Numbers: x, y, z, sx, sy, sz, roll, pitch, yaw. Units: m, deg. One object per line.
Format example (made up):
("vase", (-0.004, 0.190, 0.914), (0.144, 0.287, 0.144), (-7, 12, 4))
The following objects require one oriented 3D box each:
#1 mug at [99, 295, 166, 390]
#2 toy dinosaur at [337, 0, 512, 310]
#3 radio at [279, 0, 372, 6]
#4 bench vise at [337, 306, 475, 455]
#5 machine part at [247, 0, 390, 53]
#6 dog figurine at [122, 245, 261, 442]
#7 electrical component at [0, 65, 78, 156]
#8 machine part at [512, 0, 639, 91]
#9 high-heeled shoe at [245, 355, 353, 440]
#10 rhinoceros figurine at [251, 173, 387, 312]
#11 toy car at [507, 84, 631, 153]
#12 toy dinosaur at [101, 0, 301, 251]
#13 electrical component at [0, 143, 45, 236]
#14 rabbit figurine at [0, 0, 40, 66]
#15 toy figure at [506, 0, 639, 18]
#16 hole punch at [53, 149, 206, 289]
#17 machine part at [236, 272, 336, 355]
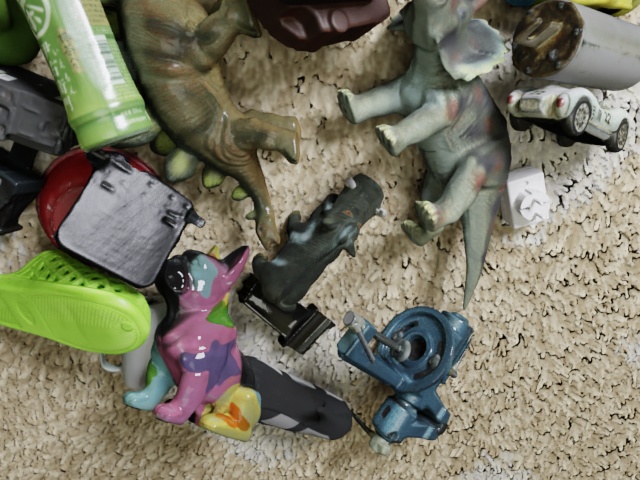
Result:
("mug", (-0.229, 0.128, 0.697), (0.110, 0.081, 0.107), (0, 102, -3))
("toy dinosaur", (0.158, -0.115, 0.621), (0.192, 0.131, 0.404), (-34, 122, -5))
("radio", (0.002, -0.324, 0.451), (0.131, 0.073, 0.229), (-18, 95, -35))
("bench vise", (0.098, 0.170, 0.713), (0.223, 0.129, 0.240), (-49, 126, 5))
("machine part", (-0.001, -0.274, 0.519), (0.179, 0.056, 0.179), (4, 83, -35))
("dog figurine", (-0.129, 0.114, 0.651), (0.191, 0.109, 0.219), (30, 72, -36))
("electrical component", (-0.311, -0.140, 0.555), (0.134, 0.115, 0.058), (20, 104, -11))
("machine part", (0.286, -0.204, 0.577), (0.243, 0.079, 0.079), (-8, 117, -37))
("high-heeled shoe", (-0.075, 0.228, 0.775), (0.249, 0.145, 0.086), (13, 69, 14))
("rhinoceros figurine", (-0.001, -0.002, 0.645), (0.073, 0.112, 0.190), (45, 83, -15))
("toy car", (0.284, -0.137, 0.603), (0.201, 0.074, 0.056), (3, 101, -42))
("toy dinosaur", (-0.151, -0.194, 0.560), (0.199, 0.105, 0.470), (-19, 108, 5))
("electrical component", (-0.355, -0.071, 0.603), (0.075, 0.048, 0.119), (38, 107, 3))
("rabbit figurine", (-0.326, -0.244, 0.507), (0.121, 0.159, 0.170), (-30, 127, -4))
("toy figure", (0.265, -0.288, 0.579), (0.180, 0.089, 0.082), (3, 107, 1))
("hole punch", (-0.212, -0.018, 0.581), (0.142, 0.092, 0.116), (33, 71, -20))
("machine part", (-0.051, 0.098, 0.723), (0.084, 0.039, 0.138), (-42, 112, 16))
